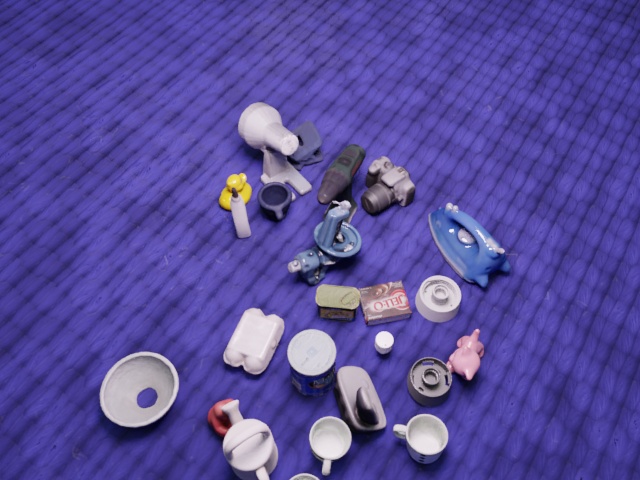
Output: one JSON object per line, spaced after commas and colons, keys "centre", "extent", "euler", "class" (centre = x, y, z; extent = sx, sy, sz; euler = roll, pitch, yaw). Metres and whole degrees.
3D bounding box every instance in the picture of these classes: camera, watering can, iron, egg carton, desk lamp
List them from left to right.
{"centre": [-0.146, 0.404, 1.136], "extent": [0.172, 0.194, 0.101], "euler": [34, 63, 21], "class": "watering can"}
{"centre": [-0.150, 0.233, 1.322], "extent": [0.107, 0.069, 0.150], "euler": [16, 59, 11], "class": "egg carton"}
{"centre": [-0.117, -0.240, 1.544], "extent": [0.118, 0.214, 0.202], "euler": [-35, 63, -20], "class": "desk lamp"}
{"centre": [0.168, -0.145, 1.547], "extent": [0.137, 0.101, 0.143], "euler": [-34, 63, -20], "class": "camera"}
{"centre": [0.365, -0.014, 1.436], "extent": [0.119, 0.141, 0.257], "euler": [-30, 62, -18], "class": "iron"}

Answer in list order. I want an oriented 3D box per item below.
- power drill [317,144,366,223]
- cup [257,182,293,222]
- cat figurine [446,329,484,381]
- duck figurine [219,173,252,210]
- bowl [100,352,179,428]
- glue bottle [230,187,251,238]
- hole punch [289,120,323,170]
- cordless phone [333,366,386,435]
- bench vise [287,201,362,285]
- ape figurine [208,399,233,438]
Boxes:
{"centre": [0.052, -0.126, 1.472], "extent": [0.075, 0.208, 0.230], "euler": [19, 59, 13], "class": "power drill"}
{"centre": [-0.113, -0.082, 1.512], "extent": [0.092, 0.095, 0.117], "euler": [-13, 58, -8], "class": "cup"}
{"centre": [0.328, 0.257, 1.274], "extent": [0.067, 0.118, 0.128], "euler": [24, 60, 16], "class": "cat figurine"}
{"centre": [-0.233, -0.137, 1.554], "extent": [0.077, 0.086, 0.105], "euler": [32, 63, 20], "class": "duck figurine"}
{"centre": [-0.386, 0.336, 1.254], "extent": [0.167, 0.075, 0.167], "euler": [0, 57, 0], "class": "bowl"}
{"centre": [-0.209, -0.079, 1.464], "extent": [0.037, 0.173, 0.078], "euler": [-13, 58, -7], "class": "glue bottle"}
{"centre": [-0.048, -0.272, 1.637], "extent": [0.101, 0.091, 0.108], "euler": [-19, 59, -11], "class": "hole punch"}
{"centre": [0.084, 0.319, 1.195], "extent": [0.094, 0.185, 0.147], "euler": [-18, 59, -11], "class": "cordless phone"}
{"centre": [0.022, 0.011, 1.376], "extent": [0.121, 0.220, 0.208], "euler": [31, 62, 19], "class": "bench vise"}
{"centre": [-0.204, 0.373, 1.218], "extent": [0.076, 0.092, 0.078], "euler": [19, 59, 13], "class": "ape figurine"}
